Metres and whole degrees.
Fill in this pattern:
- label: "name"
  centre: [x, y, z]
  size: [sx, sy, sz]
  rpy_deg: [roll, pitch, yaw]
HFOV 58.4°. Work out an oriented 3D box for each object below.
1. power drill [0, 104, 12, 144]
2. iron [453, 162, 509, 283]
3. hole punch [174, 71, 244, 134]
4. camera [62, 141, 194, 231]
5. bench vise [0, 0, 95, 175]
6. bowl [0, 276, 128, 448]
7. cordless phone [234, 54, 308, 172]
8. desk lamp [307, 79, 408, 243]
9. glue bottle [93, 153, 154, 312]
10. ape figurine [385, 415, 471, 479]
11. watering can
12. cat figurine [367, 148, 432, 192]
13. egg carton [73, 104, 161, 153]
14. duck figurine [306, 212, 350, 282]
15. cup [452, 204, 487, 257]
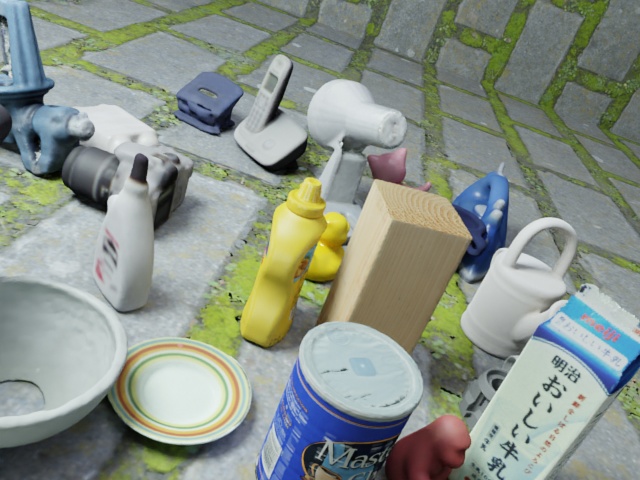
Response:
- label: "power drill"
  centre: [-0.324, 0.012, 0.435]
  size: [0.075, 0.208, 0.230]
  rpy_deg: [21, 28, 1]
- label: "iron"
  centre: [0.292, -0.041, 1.000]
  size: [0.118, 0.141, 0.258]
  rpy_deg: [22, 28, 4]
- label: "hole punch"
  centre: [-0.215, -0.270, 1.116]
  size: [0.108, 0.091, 0.101]
  rpy_deg: [27, 29, 12]
- label: "camera"
  centre: [-0.257, -0.089, 0.767]
  size: [0.137, 0.101, 0.143]
  rpy_deg: [21, 28, 1]
- label: "bench vise"
  centre: [-0.387, -0.215, 0.774]
  size: [0.207, 0.220, 0.121]
  rpy_deg: [18, 28, -5]
- label: "bowl"
  centre: [-0.246, 0.107, 0.463]
  size: [0.167, 0.075, 0.167]
  rpy_deg: [16, 29, -9]
- label: "cordless phone"
  centre: [-0.075, -0.230, 1.041]
  size: [0.094, 0.185, 0.147]
  rpy_deg: [-9, 40, -42]
- label: "desk lamp"
  centre: [0.055, -0.134, 0.931]
  size: [0.118, 0.213, 0.202]
  rpy_deg: [1, 34, -32]
- label: "glue bottle"
  centre: [-0.199, -0.012, 0.596]
  size: [0.078, 0.173, 0.037]
  rpy_deg: [39, 33, 30]
- label: "ape figurine"
  centre: [0.105, 0.197, 0.518]
  size: [0.076, 0.092, 0.078]
  rpy_deg: [38, 33, 29]
- label: "watering can"
  centre: [0.277, 0.061, 0.758]
  size: [0.101, 0.194, 0.172]
  rpy_deg: [-1, 35, -34]
- label: "cat figurine"
  centre: [0.140, -0.106, 1.039]
  size: [0.127, 0.118, 0.067]
  rpy_deg: [28, 29, 13]
- label: "egg carton"
  centre: [-0.318, -0.152, 0.868]
  size: [0.150, 0.069, 0.107]
  rpy_deg: [33, 31, 21]
- label: "duck figurine"
  centre: [0.007, 0.003, 0.796]
  size: [0.077, 0.086, 0.105]
  rpy_deg: [32, 30, 20]
- label: "cup"
  centre: [0.212, 0.008, 0.912]
  size: [0.092, 0.095, 0.117]
  rpy_deg: [2, 33, -30]
